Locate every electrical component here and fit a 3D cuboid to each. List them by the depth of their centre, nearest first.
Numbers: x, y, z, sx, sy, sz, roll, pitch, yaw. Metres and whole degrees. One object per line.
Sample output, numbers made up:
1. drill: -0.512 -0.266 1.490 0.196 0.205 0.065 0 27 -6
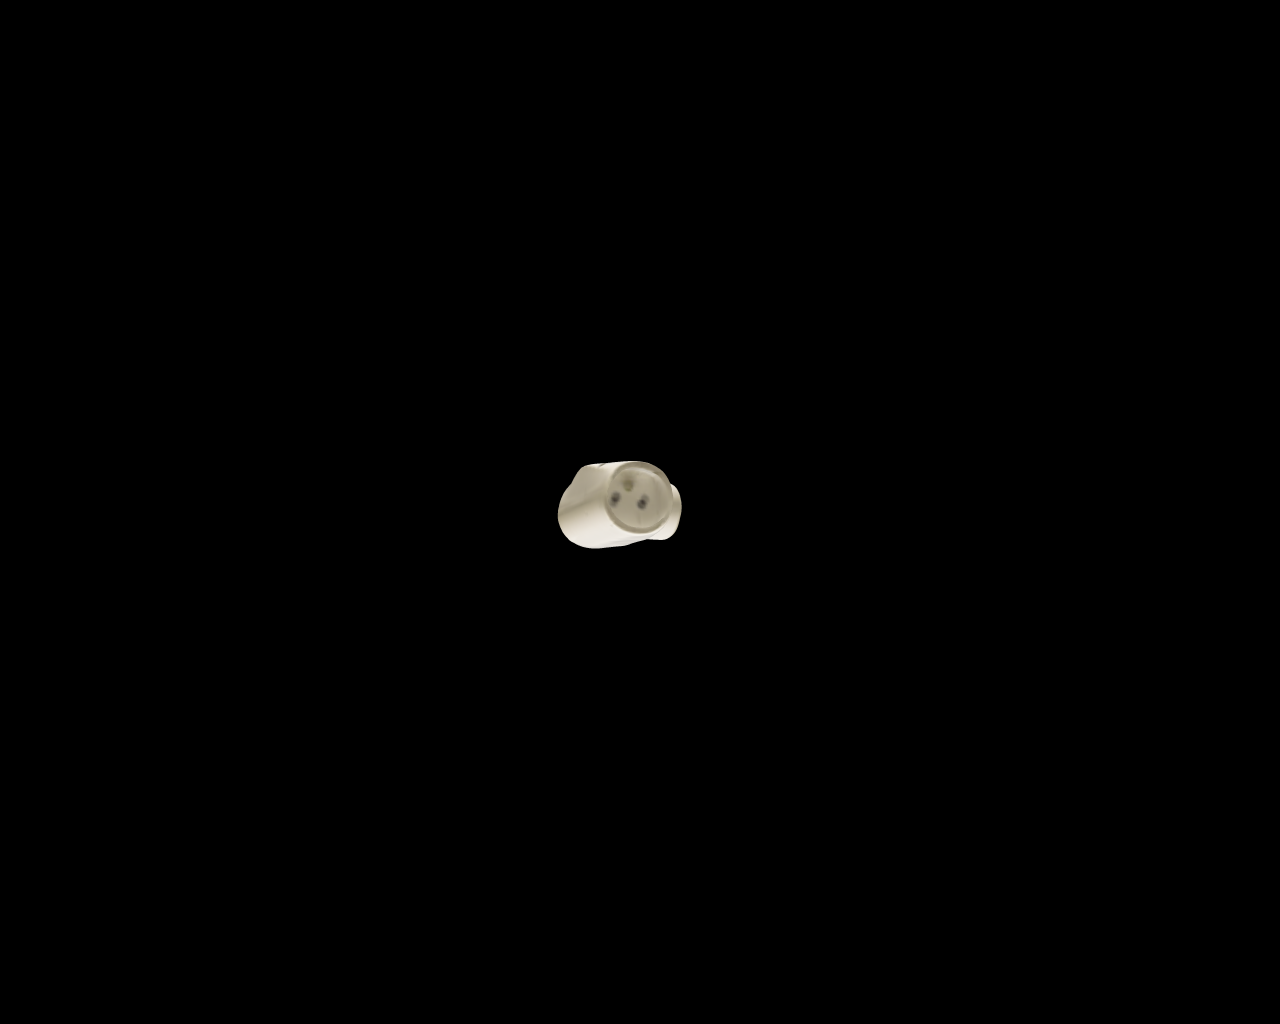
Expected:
1. electrical component: 0.001 -0.003 0.650 0.079 0.043 0.077 4 -10 -23
